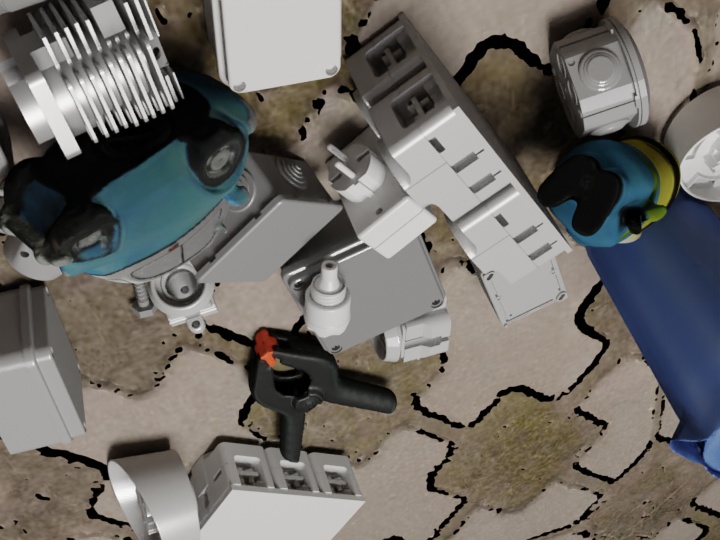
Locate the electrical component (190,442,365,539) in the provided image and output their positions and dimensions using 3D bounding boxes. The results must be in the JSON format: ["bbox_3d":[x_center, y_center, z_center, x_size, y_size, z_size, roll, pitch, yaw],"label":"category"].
[{"bbox_3d":[-0.086,0.218,1.038,0.150,0.061,0.089,13,127,-35],"label":"electrical component"}]

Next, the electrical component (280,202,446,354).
[{"bbox_3d":[0.000,0.000,0.849,0.109,0.056,0.108,-25,139,2],"label":"electrical component"}]

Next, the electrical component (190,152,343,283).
[{"bbox_3d":[-0.074,-0.037,0.759,0.100,0.048,0.100,-42,163,21],"label":"electrical component"}]

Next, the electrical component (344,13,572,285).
[{"bbox_3d":[0.068,-0.077,0.760,0.060,0.105,0.186,-34,138,13],"label":"electrical component"}]

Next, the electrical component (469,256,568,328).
[{"bbox_3d":[0.129,-0.003,0.901,0.062,0.061,0.096,-26,139,3],"label":"electrical component"}]

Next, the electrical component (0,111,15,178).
[{"bbox_3d":[-0.251,-0.094,0.636,0.059,0.053,0.095,-17,139,-7],"label":"electrical component"}]

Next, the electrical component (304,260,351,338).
[{"bbox_3d":[-0.023,0.019,0.787,0.035,0.035,0.061,-10,135,-15],"label":"electrical component"}]

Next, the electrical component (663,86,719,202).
[{"bbox_3d":[0.301,-0.101,0.873,0.099,0.064,0.099,-13,138,-12],"label":"electrical component"}]

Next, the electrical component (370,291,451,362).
[{"bbox_3d":[0.040,0.046,0.916,0.057,0.058,0.078,-14,139,-15],"label":"electrical component"}]

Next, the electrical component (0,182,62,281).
[{"bbox_3d":[-0.219,-0.038,0.717,0.079,0.044,0.077,17,125,-37],"label":"electrical component"}]

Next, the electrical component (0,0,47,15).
[{"bbox_3d":[-0.192,-0.166,0.593,0.081,0.043,0.043,-20,139,-4],"label":"electrical component"}]

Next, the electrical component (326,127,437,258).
[{"bbox_3d":[0.003,-0.064,0.761,0.047,0.083,0.076,-39,137,17],"label":"electrical component"}]

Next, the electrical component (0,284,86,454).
[{"bbox_3d":[-0.247,0.074,0.799,0.057,0.078,0.113,-13,138,-7],"label":"electrical component"}]

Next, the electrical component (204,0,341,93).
[{"bbox_3d":[-0.053,-0.169,0.643,0.078,0.057,0.113,-12,138,-12],"label":"electrical component"}]

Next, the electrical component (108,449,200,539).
[{"bbox_3d":[-0.182,0.210,0.963,0.064,0.099,0.099,-13,139,-21],"label":"electrical component"}]

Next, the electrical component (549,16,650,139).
[{"bbox_3d":[0.171,-0.135,0.766,0.051,0.080,0.080,-19,139,3],"label":"electrical component"}]

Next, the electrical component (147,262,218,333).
[{"bbox_3d":[-0.131,0.012,0.794,0.048,0.066,0.055,-18,172,-6],"label":"electrical component"}]
